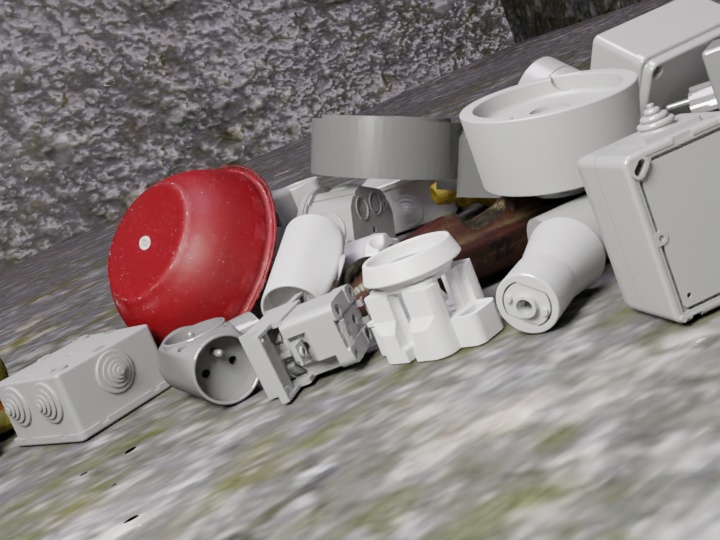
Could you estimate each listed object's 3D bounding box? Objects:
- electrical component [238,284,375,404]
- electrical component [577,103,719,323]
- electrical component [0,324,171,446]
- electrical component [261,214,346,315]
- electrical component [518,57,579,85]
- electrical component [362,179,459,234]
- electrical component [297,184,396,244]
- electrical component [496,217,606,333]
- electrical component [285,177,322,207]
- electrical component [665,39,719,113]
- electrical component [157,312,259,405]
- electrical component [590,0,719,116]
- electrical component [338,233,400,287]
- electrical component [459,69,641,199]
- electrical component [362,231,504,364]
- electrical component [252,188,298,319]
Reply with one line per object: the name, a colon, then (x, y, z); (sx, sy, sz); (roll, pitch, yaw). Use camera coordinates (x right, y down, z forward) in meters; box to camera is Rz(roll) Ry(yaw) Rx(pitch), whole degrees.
electrical component: (-0.029, 0.040, 0.631); (0.064, 0.042, 0.081); (-23, 10, 21)
electrical component: (0.147, -0.032, 0.506); (0.062, 0.096, 0.061); (-24, 11, -10)
electrical component: (-0.193, 0.079, 0.750); (0.100, 0.048, 0.100); (-12, 14, 43)
electrical component: (-0.042, 0.015, 0.738); (0.044, 0.079, 0.077); (19, 40, -4)
electrical component: (0.158, -0.126, 0.843); (0.074, 0.052, 0.138); (36, 8, 36)
electrical component: (0.048, -0.069, 1.001); (0.100, 0.048, 0.099); (-19, 11, 16)
electrical component: (-0.010, -0.027, 0.834); (0.051, 0.080, 0.080); (-9, 16, 29)
electrical component: (0.099, 0.005, 0.570); (0.044, 0.044, 0.065); (-13, 18, 37)
electrical component: (-0.045, -0.044, 0.982); (0.044, 0.077, 0.079); (-22, 11, -1)
electrical component: (0.248, -0.112, 0.733); (0.076, 0.083, 0.047); (-15, 13, 30)
electrical component: (-0.081, 0.051, 0.682); (0.079, 0.044, 0.077); (-26, 12, -24)
electrical component: (0.223, -0.132, 0.791); (0.109, 0.108, 0.056); (-27, 46, -25)
electrical component: (0.000, 0.000, 0.775); (0.062, 0.043, 0.043); (-17, 12, 31)
electrical component: (0.120, -0.078, 0.657); (0.108, 0.060, 0.108); (-14, 18, 5)
electrical component: (0.035, 0.014, 0.601); (0.078, 0.057, 0.058); (-11, 15, 45)
electrical component: (-0.107, -0.004, 0.878); (0.150, 0.089, 0.062); (-12, 14, 41)
